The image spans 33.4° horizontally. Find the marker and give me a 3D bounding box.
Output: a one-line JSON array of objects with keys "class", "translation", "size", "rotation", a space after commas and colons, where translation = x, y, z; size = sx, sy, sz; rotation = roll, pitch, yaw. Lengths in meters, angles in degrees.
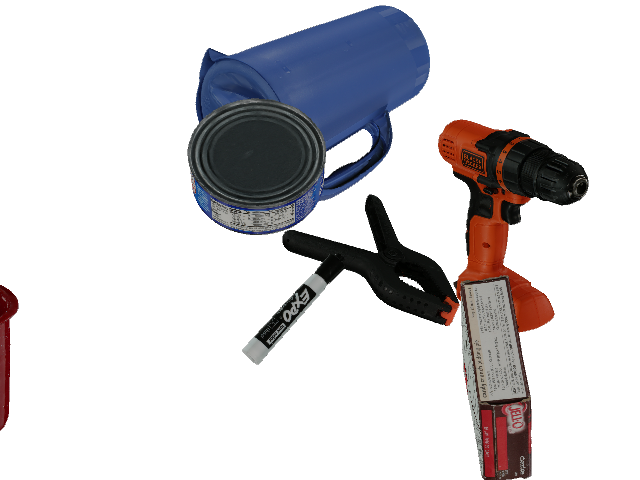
[{"class": "marker", "translation": [-0.021, 0.057, 0.922], "size": [0.020, 0.121, 0.020], "rotation": [39, -16, 13]}]

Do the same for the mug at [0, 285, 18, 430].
[{"class": "mug", "translation": [-0.238, 0.078, 0.634], "size": [0.093, 0.081, 0.117], "rotation": [20, 24, 36]}]

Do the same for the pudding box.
[{"class": "pudding box", "translation": [0.122, 0.095, 0.742], "size": [0.039, 0.090, 0.113], "rotation": [-7, 44, 3]}]

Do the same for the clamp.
[{"class": "clamp", "translation": [0.068, 0.028, 1.232], "size": [0.164, 0.036, 0.210], "rotation": [-19, 50, -37]}]

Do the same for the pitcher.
[{"class": "pitcher", "translation": [0.007, -0.149, 1.093], "size": [0.145, 0.149, 0.242], "rotation": [16, 35, 41]}]

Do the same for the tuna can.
[{"class": "tuna can", "translation": [-0.039, -0.046, 0.670], "size": [0.086, 0.086, 0.034], "rotation": [0, -34, -2]}]

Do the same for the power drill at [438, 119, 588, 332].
[{"class": "power drill", "translation": [0.183, -0.012, 1.010], "size": [0.057, 0.188, 0.185], "rotation": [-16, 26, -25]}]
